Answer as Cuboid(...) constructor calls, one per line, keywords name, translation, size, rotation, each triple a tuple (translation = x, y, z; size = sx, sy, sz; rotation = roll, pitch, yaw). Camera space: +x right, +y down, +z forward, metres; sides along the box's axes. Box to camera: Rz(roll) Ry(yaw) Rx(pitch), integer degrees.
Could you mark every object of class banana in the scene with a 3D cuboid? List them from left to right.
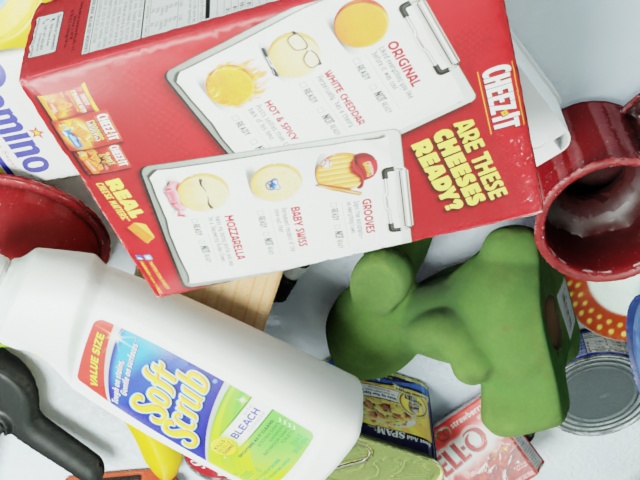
Cuboid(name="banana", translation=(-0.155, 0.119, 0.820), size=(0.070, 0.037, 0.197), rotation=(-17, 127, 36))

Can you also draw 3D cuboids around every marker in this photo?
Cuboid(name="marker", translation=(-0.005, 0.001, 0.736), size=(0.020, 0.020, 0.121), rotation=(25, 124, -18))

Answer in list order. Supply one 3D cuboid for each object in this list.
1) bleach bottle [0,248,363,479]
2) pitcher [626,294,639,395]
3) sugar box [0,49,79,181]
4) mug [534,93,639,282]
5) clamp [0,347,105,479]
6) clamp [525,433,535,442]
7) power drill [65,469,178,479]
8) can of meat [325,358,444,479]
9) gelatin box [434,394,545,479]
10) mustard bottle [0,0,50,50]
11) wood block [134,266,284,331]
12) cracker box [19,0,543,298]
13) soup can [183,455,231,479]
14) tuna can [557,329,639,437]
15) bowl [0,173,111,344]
Cuboid(name="bleach bottle", translation=(-0.101, 0.077, 0.654), size=(0.250, 0.068, 0.103), rotation=(28, 123, -18))
Cuboid(name="pitcher", translation=(0.335, 0.057, 0.702), size=(0.242, 0.145, 0.149), rotation=(-16, 145, -3))
Cuboid(name="sugar box", translation=(-0.242, -0.073, 0.662), size=(0.176, 0.048, 0.093), rotation=(-8, 128, 8))
Cuboid(name="mug", translation=(0.180, -0.043, 0.662), size=(0.093, 0.081, 0.117), rotation=(19, 125, -14))
Cuboid(name="clamp", translation=(-0.238, 0.138, 0.828), size=(0.120, 0.039, 0.171), rotation=(-5, 128, 3))
Cuboid(name="clamp", translation=(0.122, 0.229, 0.901), size=(0.210, 0.036, 0.164), rotation=(-17, 117, 16))
Cuboid(name="power drill", translation=(-0.179, 0.273, 0.841), size=(0.184, 0.187, 0.057), rotation=(-4, 129, 1))
Cuboid(name="can of meat", translation=(0.038, 0.142, 0.804), size=(0.102, 0.084, 0.058), rotation=(20, 125, -16))
Cuboid(name="gelatin box", translation=(0.118, 0.171, 0.839), size=(0.089, 0.030, 0.073), rotation=(-39, 83, 25))
Cuboid(name="mustard bottle", translation=(-0.191, -0.160, 0.574), size=(0.191, 0.058, 0.096), rotation=(40, 113, -19))
Cuboid(name="wood block", translation=(-0.067, -0.006, 0.685), size=(0.090, 0.091, 0.206), rotation=(12, 126, -9))
Cuboid(name="cracker box", translation=(-0.011, -0.065, 0.525), size=(0.214, 0.072, 0.164), rotation=(-14, 137, 10))
Cuboid(name="soup can", translation=(-0.072, 0.122, 0.799), size=(0.068, 0.068, 0.102), rotation=(0, 127, 0))
Cuboid(name="tuna can", translation=(0.208, 0.108, 0.810), size=(0.086, 0.033, 0.086), rotation=(0, 128, 0))
Cuboid(name="bowl", translation=(-0.220, 0.024, 0.700), size=(0.162, 0.055, 0.162), rotation=(-4, 147, -3))
